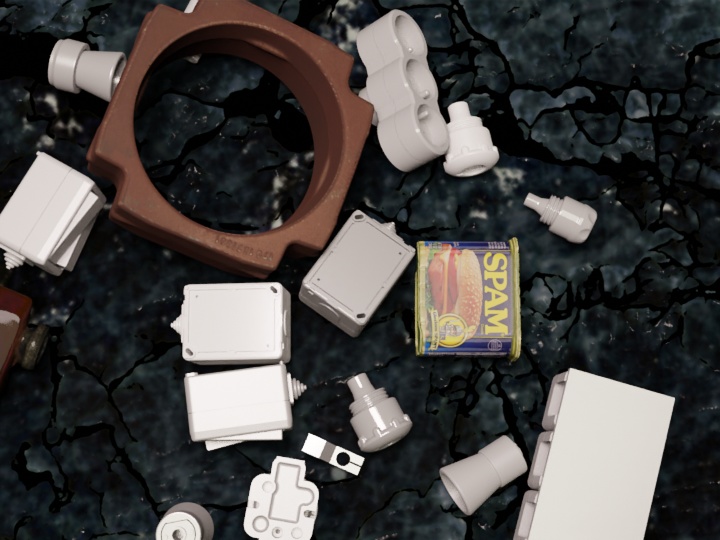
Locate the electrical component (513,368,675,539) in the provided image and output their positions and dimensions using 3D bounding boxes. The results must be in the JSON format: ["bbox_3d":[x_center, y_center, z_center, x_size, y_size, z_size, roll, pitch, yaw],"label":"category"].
[{"bbox_3d":[0.189,0.166,0.879,0.089,0.061,0.150,16,80,0],"label":"electrical component"}]

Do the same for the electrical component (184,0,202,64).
[{"bbox_3d":[-0.136,-0.211,0.939,0.043,0.043,0.062,26,81,2],"label":"electrical component"}]

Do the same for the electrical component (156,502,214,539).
[{"bbox_3d":[-0.141,0.208,0.853,0.044,0.065,0.044,0,80,-3],"label":"electrical component"}]

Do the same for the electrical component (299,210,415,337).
[{"bbox_3d":[0.000,0.000,0.903,0.062,0.061,0.096,35,72,3],"label":"electrical component"}]

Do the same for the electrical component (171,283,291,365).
[{"bbox_3d":[-0.106,0.046,0.890,0.096,0.061,0.061,-1,80,5],"label":"electrical component"}]

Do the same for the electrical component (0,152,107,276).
[{"bbox_3d":[-0.258,-0.038,0.893,0.061,0.061,0.096,29,80,2],"label":"electrical component"}]

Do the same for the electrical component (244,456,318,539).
[{"bbox_3d":[-0.062,0.191,0.865,0.058,0.057,0.078,10,80,-1],"label":"electrical component"}]

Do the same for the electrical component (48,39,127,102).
[{"bbox_3d":[-0.235,-0.172,0.927,0.055,0.045,0.045,14,80,0],"label":"electrical component"}]

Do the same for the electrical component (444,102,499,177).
[{"bbox_3d":[0.092,-0.115,0.934,0.048,0.048,0.062,-11,74,-5],"label":"electrical component"}]

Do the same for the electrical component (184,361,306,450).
[{"bbox_3d":[-0.090,0.111,0.875,0.096,0.061,0.061,-7,80,-4],"label":"electrical component"}]

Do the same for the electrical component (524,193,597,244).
[{"bbox_3d":[0.172,-0.049,0.930,0.061,0.035,0.035,26,80,5],"label":"electrical component"}]

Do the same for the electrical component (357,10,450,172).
[{"bbox_3d":[0.024,-0.148,0.931,0.074,0.052,0.138,-25,68,35],"label":"electrical component"}]

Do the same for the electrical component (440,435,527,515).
[{"bbox_3d":[0.104,0.166,0.886,0.065,0.044,0.044,-30,83,-12],"label":"electrical component"}]

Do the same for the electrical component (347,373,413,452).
[{"bbox_3d":[0.011,0.116,0.889,0.048,0.048,0.062,-26,76,-7],"label":"electrical component"}]
